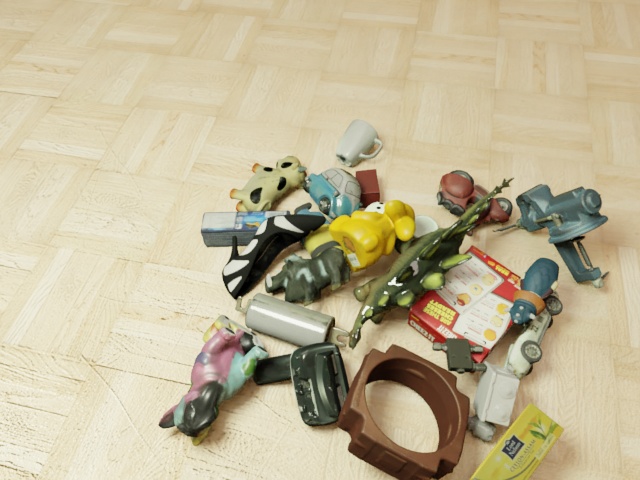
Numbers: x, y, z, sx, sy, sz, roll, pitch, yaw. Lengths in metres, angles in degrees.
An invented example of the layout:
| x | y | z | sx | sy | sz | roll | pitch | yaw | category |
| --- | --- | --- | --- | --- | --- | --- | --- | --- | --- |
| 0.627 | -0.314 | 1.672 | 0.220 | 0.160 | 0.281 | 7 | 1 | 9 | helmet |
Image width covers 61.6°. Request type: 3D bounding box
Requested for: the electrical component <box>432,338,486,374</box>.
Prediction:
| x | y | z | sx | sy | sz | roll | pitch | yaw | category |
| --- | --- | --- | --- | --- | --- | --- | --- | --- | --- |
| 0.251 | 0.210 | 0.970 | 0.094 | 0.021 | 0.063 | 5 | 54 | -2 | electrical component |

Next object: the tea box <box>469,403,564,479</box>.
| x | y | z | sx | sy | sz | roll | pitch | yaw | category |
| --- | --- | --- | --- | --- | --- | --- | --- | --- | --- |
| 0.321 | 0.366 | 0.894 | 0.068 | 0.098 | 0.169 | 37 | 62 | 25 | tea box |

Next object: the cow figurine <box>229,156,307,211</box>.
| x | y | z | sx | sy | sz | roll | pitch | yaw | category |
| --- | --- | --- | --- | --- | --- | --- | --- | --- | --- |
| -0.110 | -0.135 | 1.295 | 0.127 | 0.085 | 0.195 | 22 | 55 | 25 | cow figurine |

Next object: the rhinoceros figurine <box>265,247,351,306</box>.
| x | y | z | sx | sy | sz | roll | pitch | yaw | category |
| --- | --- | --- | --- | --- | --- | --- | --- | --- | --- |
| -0.030 | 0.076 | 1.110 | 0.190 | 0.073 | 0.112 | -23 | 91 | 25 | rhinoceros figurine |

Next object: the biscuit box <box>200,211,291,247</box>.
| x | y | z | sx | sy | sz | roll | pitch | yaw | category |
| --- | --- | --- | --- | --- | --- | --- | --- | --- | --- |
| -0.166 | -0.026 | 1.231 | 0.203 | 0.062 | 0.059 | -1 | 53 | 2 | biscuit box |

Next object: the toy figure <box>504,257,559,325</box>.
| x | y | z | sx | sy | sz | roll | pitch | yaw | category |
| --- | --- | --- | --- | --- | --- | --- | --- | --- | --- |
| 0.406 | 0.103 | 1.020 | 0.057 | 0.064 | 0.154 | 45 | 66 | -19 | toy figure |

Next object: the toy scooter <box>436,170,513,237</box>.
| x | y | z | sx | sy | sz | roll | pitch | yaw | category |
| --- | --- | --- | --- | --- | --- | --- | --- | --- | --- |
| 0.339 | -0.078 | 1.234 | 0.184 | 0.075 | 0.135 | 35 | 63 | 20 | toy scooter |

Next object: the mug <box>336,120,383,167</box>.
| x | y | z | sx | sy | sz | roll | pitch | yaw | category |
| --- | --- | --- | --- | --- | --- | --- | --- | --- | --- |
| 0.097 | -0.234 | 1.364 | 0.110 | 0.080 | 0.107 | 32 | 73 | 18 | mug |

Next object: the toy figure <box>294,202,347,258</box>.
| x | y | z | sx | sy | sz | roll | pitch | yaw | category |
| --- | --- | --- | --- | --- | --- | --- | --- | --- | --- |
| -0.003 | -0.001 | 1.193 | 0.089 | 0.082 | 0.180 | -35 | 63 | -11 | toy figure |

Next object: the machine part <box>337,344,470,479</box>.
| x | y | z | sx | sy | sz | roll | pitch | yaw | category |
| --- | --- | --- | --- | --- | --- | --- | --- | --- | --- |
| 0.145 | 0.298 | 0.925 | 0.201 | 0.087 | 0.201 | 26 | 45 | 4 | machine part |

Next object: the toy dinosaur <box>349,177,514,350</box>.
| x | y | z | sx | sy | sz | roll | pitch | yaw | category |
| --- | --- | --- | --- | --- | --- | --- | --- | --- | --- |
| 0.214 | 0.039 | 1.069 | 0.105 | 0.198 | 0.471 | 46 | 71 | -7 | toy dinosaur |

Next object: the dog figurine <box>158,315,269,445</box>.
| x | y | z | sx | sy | sz | roll | pitch | yaw | category |
| --- | --- | --- | --- | --- | --- | --- | --- | --- | --- |
| -0.203 | 0.262 | 0.998 | 0.108 | 0.192 | 0.219 | 36 | 85 | -15 | dog figurine |

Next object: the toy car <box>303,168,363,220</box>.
| x | y | z | sx | sy | sz | roll | pitch | yaw | category |
| --- | --- | --- | --- | --- | --- | --- | --- | --- | --- |
| 0.041 | -0.112 | 1.239 | 0.103 | 0.109 | 0.162 | -49 | 50 | 16 | toy car |

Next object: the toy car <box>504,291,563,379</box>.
| x | y | z | sx | sy | sz | roll | pitch | yaw | category |
| --- | --- | --- | --- | --- | --- | --- | --- | --- | --- |
| 0.412 | 0.181 | 1.038 | 0.056 | 0.073 | 0.202 | 26 | 59 | 20 | toy car |

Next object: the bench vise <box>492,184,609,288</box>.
| x | y | z | sx | sy | sz | roll | pitch | yaw | category |
| --- | --- | --- | --- | --- | --- | --- | --- | --- | --- |
| 0.514 | -0.006 | 1.130 | 0.129 | 0.224 | 0.240 | -25 | 88 | -33 | bench vise |

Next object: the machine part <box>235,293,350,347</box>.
| x | y | z | sx | sy | sz | roll | pitch | yaw | category |
| --- | --- | --- | --- | --- | --- | --- | --- | --- | --- |
| -0.060 | 0.166 | 1.076 | 0.243 | 0.079 | 0.079 | 15 | 56 | 14 | machine part |

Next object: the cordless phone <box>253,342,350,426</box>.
| x | y | z | sx | sy | sz | roll | pitch | yaw | category |
| --- | --- | --- | --- | --- | --- | --- | --- | --- | --- |
| -0.042 | 0.274 | 1.000 | 0.184 | 0.088 | 0.146 | -15 | 83 | 21 | cordless phone |

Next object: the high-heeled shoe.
| x | y | z | sx | sy | sz | roll | pitch | yaw | category |
| --- | --- | --- | --- | --- | --- | --- | --- | --- | --- |
| -0.098 | 0.034 | 1.135 | 0.249 | 0.086 | 0.145 | -15 | 70 | 19 | high-heeled shoe |

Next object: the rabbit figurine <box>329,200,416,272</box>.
| x | y | z | sx | sy | sz | roll | pitch | yaw | category |
| --- | --- | --- | --- | --- | --- | --- | --- | --- | --- |
| 0.127 | -0.030 | 1.092 | 0.173 | 0.162 | 0.122 | -28 | 85 | -26 | rabbit figurine |
